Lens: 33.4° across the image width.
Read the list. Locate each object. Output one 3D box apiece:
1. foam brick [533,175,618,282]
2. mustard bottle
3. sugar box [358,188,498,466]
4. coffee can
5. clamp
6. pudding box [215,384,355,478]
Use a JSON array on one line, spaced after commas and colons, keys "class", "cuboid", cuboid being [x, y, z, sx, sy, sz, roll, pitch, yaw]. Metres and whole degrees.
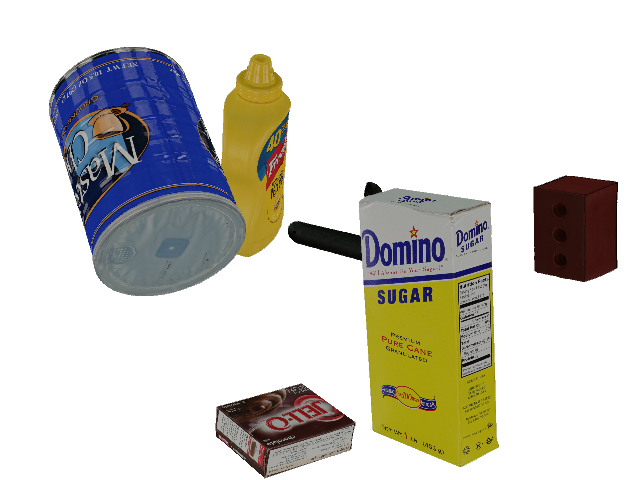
[{"class": "foam brick", "cuboid": [0.215, -0.011, 0.899, 0.051, 0.078, 0.053, -20, 23, -41]}, {"class": "mustard bottle", "cuboid": [-0.061, -0.085, 0.987, 0.058, 0.192, 0.096, 17, 40, 12]}, {"class": "sugar box", "cuboid": [0.074, 0.057, 0.735, 0.048, 0.176, 0.094, -18, 18, -37]}, {"class": "coffee can", "cuboid": [-0.121, -0.048, 0.733, 0.102, 0.140, 0.103, -17, -32, -11]}, {"class": "clamp", "cuboid": [0.075, 0.014, 1.244, 0.164, 0.036, 0.210, -23, 52, -40]}, {"class": "pudding box", "cuboid": [-0.036, 0.189, 1.072, 0.113, 0.039, 0.090, -12, 27, -37]}]
